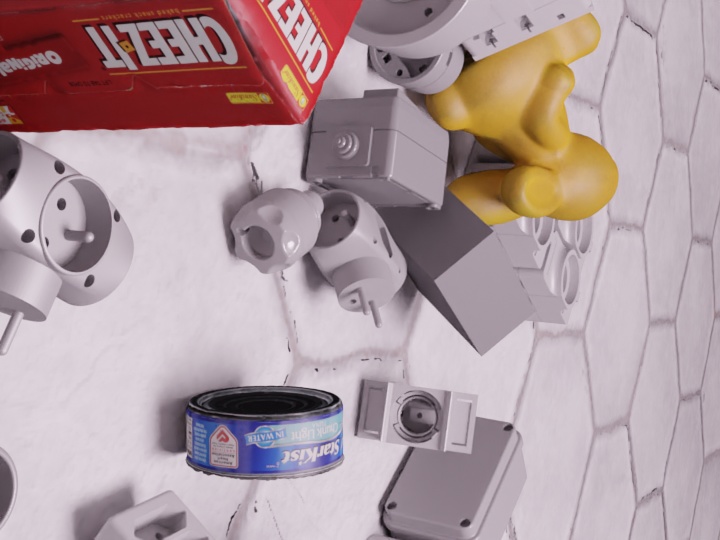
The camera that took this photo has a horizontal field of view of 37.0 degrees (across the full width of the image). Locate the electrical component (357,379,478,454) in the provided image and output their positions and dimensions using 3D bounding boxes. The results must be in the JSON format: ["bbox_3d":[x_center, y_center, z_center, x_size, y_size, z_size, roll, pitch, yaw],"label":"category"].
[{"bbox_3d":[0.042,0.104,0.767,0.064,0.081,0.042,52,46,-81],"label":"electrical component"}]

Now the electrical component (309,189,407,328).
[{"bbox_3d":[0.000,0.000,0.683,0.077,0.043,0.079,48,22,-52],"label":"electrical component"}]

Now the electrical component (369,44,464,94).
[{"bbox_3d":[0.041,-0.151,0.744,0.047,0.055,0.055,8,87,-64],"label":"electrical component"}]

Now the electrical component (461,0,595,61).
[{"bbox_3d":[0.092,-0.235,0.735,0.062,0.089,0.150,30,45,-57],"label":"electrical component"}]

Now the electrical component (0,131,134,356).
[{"bbox_3d":[-0.141,-0.004,0.450,0.077,0.044,0.079,48,54,-52],"label":"electrical component"}]

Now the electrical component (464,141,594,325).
[{"bbox_3d":[0.153,-0.042,0.951,0.186,0.060,0.105,54,48,-49],"label":"electrical component"}]

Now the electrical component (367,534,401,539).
[{"bbox_3d":[0.043,0.219,0.771,0.043,0.081,0.043,-14,106,-59],"label":"electrical component"}]

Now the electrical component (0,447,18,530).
[{"bbox_3d":[-0.164,0.084,0.418,0.040,0.046,0.040,-14,106,-60],"label":"electrical component"}]

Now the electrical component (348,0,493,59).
[{"bbox_3d":[0.034,-0.185,0.676,0.060,0.108,0.108,8,87,-67],"label":"electrical component"}]

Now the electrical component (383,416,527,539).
[{"bbox_3d":[0.075,0.169,0.825,0.113,0.078,0.057,-56,143,-41],"label":"electrical component"}]

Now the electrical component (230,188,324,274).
[{"bbox_3d":[-0.043,-0.027,0.622,0.062,0.043,0.043,-42,130,-53],"label":"electrical component"}]

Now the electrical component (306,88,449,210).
[{"bbox_3d":[0.010,-0.078,0.688,0.096,0.062,0.061,21,74,-60],"label":"electrical component"}]

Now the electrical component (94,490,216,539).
[{"bbox_3d":[-0.099,0.168,0.529,0.075,0.083,0.047,-54,161,24],"label":"electrical component"}]
